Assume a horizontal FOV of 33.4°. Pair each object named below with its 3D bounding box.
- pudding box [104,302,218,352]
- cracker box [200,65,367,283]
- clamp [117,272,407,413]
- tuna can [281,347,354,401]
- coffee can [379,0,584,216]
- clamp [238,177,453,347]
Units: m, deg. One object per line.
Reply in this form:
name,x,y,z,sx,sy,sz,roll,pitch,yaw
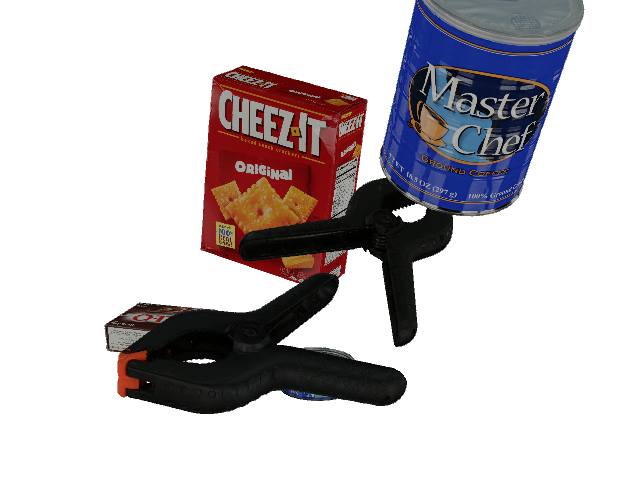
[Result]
pudding box,-0.189,0.108,1.287,0.114,0.039,0.090,2,14,18
cracker box,-0.046,-0.069,1.192,0.164,0.214,0.072,19,28,23
clamp,-0.042,0.063,0.666,0.171,0.039,0.120,0,28,-16
tuna can,-0.005,0.149,1.194,0.086,0.034,0.086,1,13,0
coffee can,0.101,-0.101,0.696,0.102,0.140,0.103,6,42,-5
clamp,0.058,0.002,0.900,0.165,0.036,0.209,35,46,26
